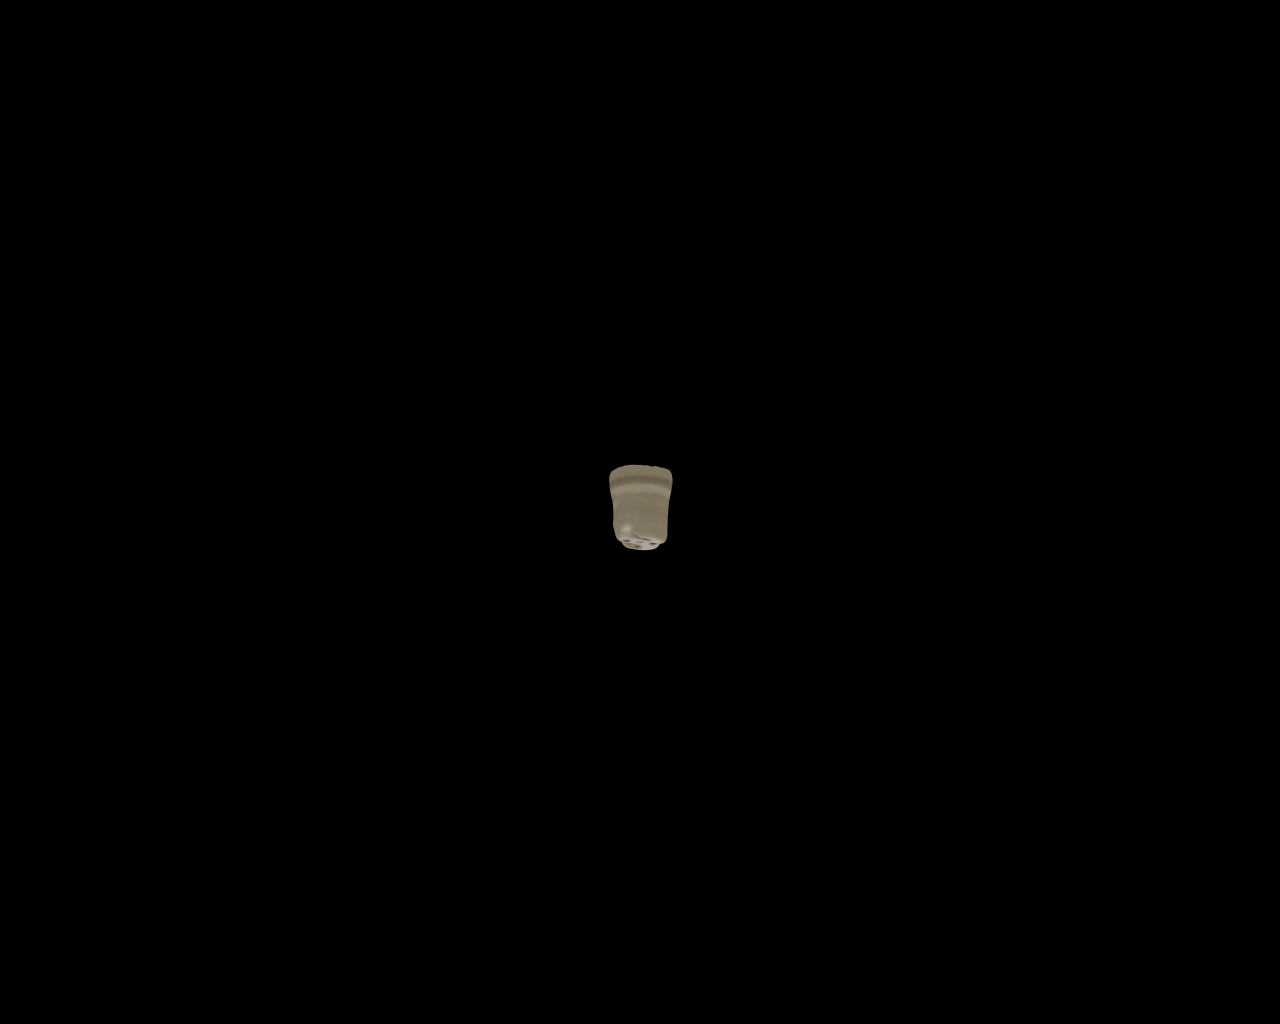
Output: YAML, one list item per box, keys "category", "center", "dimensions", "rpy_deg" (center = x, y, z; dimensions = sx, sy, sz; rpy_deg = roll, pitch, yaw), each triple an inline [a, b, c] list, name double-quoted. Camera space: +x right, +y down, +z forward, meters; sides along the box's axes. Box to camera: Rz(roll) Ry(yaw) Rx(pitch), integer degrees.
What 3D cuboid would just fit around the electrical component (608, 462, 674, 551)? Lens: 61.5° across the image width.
- category: "electrical component"
  center: [0.001, -0.003, 0.650]
  dimensions: [0.040, 0.046, 0.040]
  rpy_deg: [0, -16, 0]
